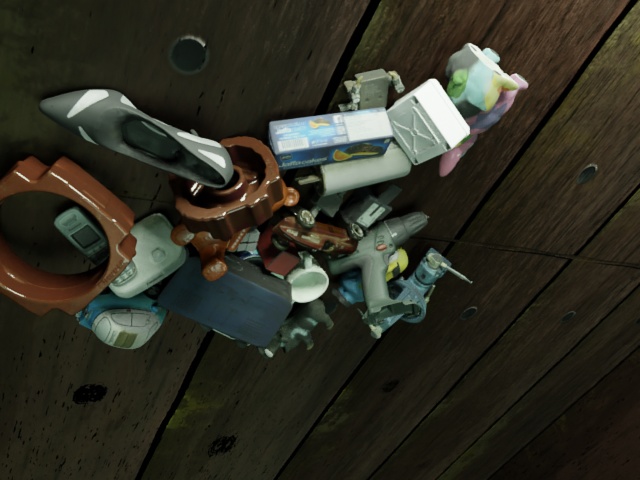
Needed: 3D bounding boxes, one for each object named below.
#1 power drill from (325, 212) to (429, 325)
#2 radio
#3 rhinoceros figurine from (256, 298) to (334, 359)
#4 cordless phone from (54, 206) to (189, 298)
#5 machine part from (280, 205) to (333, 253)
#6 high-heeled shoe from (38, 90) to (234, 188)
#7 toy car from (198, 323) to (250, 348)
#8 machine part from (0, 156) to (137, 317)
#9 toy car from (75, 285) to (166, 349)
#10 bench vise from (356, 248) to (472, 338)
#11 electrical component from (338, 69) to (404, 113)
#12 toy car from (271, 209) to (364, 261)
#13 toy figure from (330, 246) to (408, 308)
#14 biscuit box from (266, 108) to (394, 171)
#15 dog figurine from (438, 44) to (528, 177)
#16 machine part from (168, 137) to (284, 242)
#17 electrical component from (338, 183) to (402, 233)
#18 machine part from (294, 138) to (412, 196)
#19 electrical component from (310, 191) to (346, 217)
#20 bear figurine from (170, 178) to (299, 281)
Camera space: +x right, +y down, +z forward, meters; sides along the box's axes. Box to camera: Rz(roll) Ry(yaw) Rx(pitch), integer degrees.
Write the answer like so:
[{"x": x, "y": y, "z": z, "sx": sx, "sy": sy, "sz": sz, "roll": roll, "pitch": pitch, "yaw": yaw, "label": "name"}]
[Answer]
[{"x": 0.134, "y": 0.056, "z": 1.080, "sx": 0.232, "sy": 0.207, "sz": 0.086, "roll": -17, "pitch": 156, "yaw": 4, "label": "power drill"}, {"x": -0.171, "y": 0.100, "z": 1.003, "sx": 0.229, "sy": 0.073, "sz": 0.131, "roll": 27, "pitch": 114, "yaw": -20, "label": "radio"}, {"x": -0.060, "y": 0.203, "z": 1.222, "sx": 0.190, "sy": 0.073, "sz": 0.112, "roll": -40, "pitch": 139, "yaw": 13, "label": "rhinoceros figurine"}, {"x": -0.319, "y": -0.007, "z": 0.872, "sx": 0.147, "sy": 0.089, "sz": 0.184, "roll": -32, "pitch": 127, "yaw": 4, "label": "cordless phone"}, {"x": -0.023, "y": -0.023, "z": 1.042, "sx": 0.084, "sy": 0.039, "sz": 0.138, "roll": -32, "pitch": 141, "yaw": 12, "label": "machine part"}, {"x": -0.244, "y": -0.127, "z": 0.735, "sx": 0.248, "sy": 0.145, "sz": 0.086, "roll": 3, "pitch": 129, "yaw": -33, "label": "high-heeled shoe"}, {"x": -0.187, "y": 0.169, "z": 1.133, "sx": 0.073, "sy": 0.056, "sz": 0.201, "roll": -43, "pitch": 138, "yaw": 6, "label": "toy car"}, {"x": -0.388, "y": -0.005, "z": 0.779, "sx": 0.201, "sy": 0.087, "sz": 0.200, "roll": -42, "pitch": 115, "yaw": 9, "label": "machine part"}, {"x": -0.355, "y": 0.144, "z": 0.981, "sx": 0.161, "sy": 0.103, "sz": 0.109, "roll": 13, "pitch": 123, "yaw": -40, "label": "toy car"}, {"x": 0.200, "y": 0.130, "z": 1.220, "sx": 0.240, "sy": 0.129, "sz": 0.223, "roll": -40, "pitch": 175, "yaw": -33, "label": "bench vise"}, {"x": 0.084, "y": -0.242, "z": 0.873, "sx": 0.102, "sy": 0.045, "sz": 0.078, "roll": -12, "pitch": 135, "yaw": -18, "label": "electrical component"}, {"x": -0.002, "y": -0.003, "z": 0.993, "sx": 0.089, "sy": 0.053, "sz": 0.202, "roll": -35, "pitch": 150, "yaw": 32, "label": "toy car"}, {"x": 0.110, "y": 0.075, "z": 1.182, "sx": 0.180, "sy": 0.082, "sz": 0.089, "roll": -43, "pitch": 157, "yaw": 5, "label": "toy figure"}, {"x": 0.015, "y": -0.165, "z": 0.882, "sx": 0.203, "sy": 0.059, "sz": 0.062, "roll": -10, "pitch": 161, "yaw": -12, "label": "biscuit box"}, {"x": 0.241, "y": -0.214, "z": 0.932, "sx": 0.191, "sy": 0.108, "sz": 0.219, "roll": -17, "pitch": 148, "yaw": -50, "label": "dog figurine"}, {"x": -0.142, "y": -0.081, "z": 0.823, "sx": 0.179, "sy": 0.179, "sz": 0.056, "roll": -23, "pitch": 142, "yaw": -7, "label": "machine part"}, {"x": 0.101, "y": -0.074, "z": 1.050, "sx": 0.074, "sy": 0.048, "sz": 0.119, "roll": 19, "pitch": 120, "yaw": -41, "label": "electrical component"}, {"x": 0.072, "y": -0.132, "z": 0.954, "sx": 0.243, "sy": 0.079, "sz": 0.079, "roll": -16, "pitch": 137, "yaw": -15, "label": "machine part"}, {"x": 0.014, "y": -0.072, "z": 0.999, "sx": 0.094, "sy": 0.021, "sz": 0.063, "roll": -58, "pitch": 137, "yaw": -9, "label": "electrical component"}, {"x": -0.134, "y": -0.042, "z": 0.895, "sx": 0.196, "sy": 0.132, "sz": 0.120, "roll": -28, "pitch": 118, "yaw": 8, "label": "bear figurine"}]
